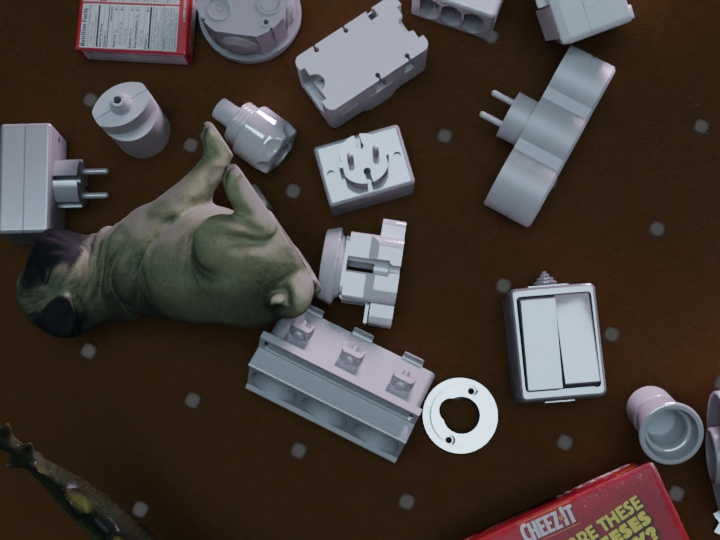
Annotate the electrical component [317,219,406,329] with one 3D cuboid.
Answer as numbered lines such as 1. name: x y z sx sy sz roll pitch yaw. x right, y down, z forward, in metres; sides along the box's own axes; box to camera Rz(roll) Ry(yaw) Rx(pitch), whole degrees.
1. electrical component: 0.000 0.000 0.790 0.057 0.058 0.078 9 82 0

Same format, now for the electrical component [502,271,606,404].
1. electrical component: 0.139 0.047 0.777 0.062 0.061 0.096 -5 81 1

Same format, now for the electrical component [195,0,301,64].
1. electrical component: -0.087 -0.203 0.826 0.080 0.051 0.080 0 81 2

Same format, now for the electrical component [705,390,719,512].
1. electrical component: 0.275 0.128 0.743 0.064 0.099 0.099 -4 81 7

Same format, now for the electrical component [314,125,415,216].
1. electrical component: 0.003 -0.077 0.792 0.066 0.076 0.047 -16 81 -1

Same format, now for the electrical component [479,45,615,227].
1. electrical component: 0.127 -0.108 0.805 0.074 0.052 0.138 29 83 6

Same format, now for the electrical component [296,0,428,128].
1. electrical component: 0.002 -0.155 0.814 0.089 0.055 0.050 -34 82 -4

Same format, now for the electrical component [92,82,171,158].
1. electrical component: -0.170 -0.114 0.800 0.043 0.081 0.043 0 81 2

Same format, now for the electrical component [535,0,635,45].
1. electrical component: 0.161 -0.204 0.802 0.061 0.096 0.061 -19 100 11

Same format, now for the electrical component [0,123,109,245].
1. electrical component: -0.228 -0.064 0.812 0.076 0.047 0.083 -2 80 -1

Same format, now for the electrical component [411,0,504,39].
1. electrical component: 0.083 -0.229 0.828 0.066 0.047 0.076 20 82 4

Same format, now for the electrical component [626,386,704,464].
1. electrical component: 0.213 0.107 0.763 0.044 0.065 0.044 0 99 1

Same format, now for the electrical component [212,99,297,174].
1. electrical component: -0.083 -0.106 0.815 0.062 0.043 0.043 36 84 7

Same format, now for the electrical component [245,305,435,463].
1. electrical component: -0.013 0.078 0.774 0.121 0.078 0.063 26 61 5
